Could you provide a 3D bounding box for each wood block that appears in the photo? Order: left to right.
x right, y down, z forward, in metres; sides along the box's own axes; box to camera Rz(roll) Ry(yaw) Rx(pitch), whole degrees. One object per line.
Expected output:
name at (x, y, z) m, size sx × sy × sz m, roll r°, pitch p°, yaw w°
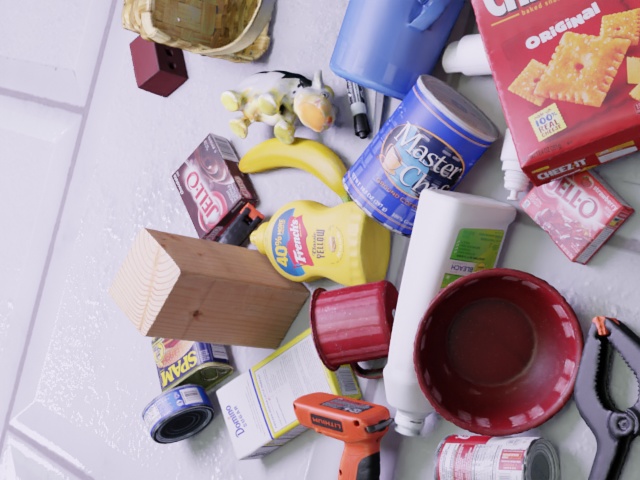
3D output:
wood block at (-0.124, 0.060, 1.229) m, size 0.090 × 0.205 × 0.091 m, roll 43°, pitch 110°, yaw 38°

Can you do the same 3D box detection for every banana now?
banana at (-0.028, -0.091, 1.286) m, size 0.198 × 0.037 × 0.070 m, roll 25°, pitch 98°, yaw 42°

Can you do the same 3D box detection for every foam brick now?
foam brick at (-0.225, -0.248, 1.483) m, size 0.051 × 0.052 × 0.078 m, roll -30°, pitch 63°, yaw 34°

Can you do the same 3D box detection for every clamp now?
clamp at (-0.133, 0.024, 1.340) m, size 0.171 × 0.039 × 0.120 m, roll -47°, pitch 13°, yaw 5°
clamp at (0.274, 0.174, 0.963) m, size 0.165 × 0.036 × 0.210 m, roll -31°, pitch 64°, yaw 33°

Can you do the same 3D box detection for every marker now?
marker at (0.041, -0.175, 1.252) m, size 0.020 × 0.020 × 0.121 m, roll -24°, pitch 67°, yaw 37°

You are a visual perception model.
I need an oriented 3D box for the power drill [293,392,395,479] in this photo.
power drill at (0.010, 0.263, 1.147) m, size 0.185 × 0.057 × 0.188 m, roll 6°, pitch 101°, yaw 35°

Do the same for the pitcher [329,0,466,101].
pitcher at (0.103, -0.273, 1.135) m, size 0.145 × 0.149 × 0.243 m, roll 25°, pitch 101°, yaw 22°

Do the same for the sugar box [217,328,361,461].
sugar box at (-0.039, 0.179, 1.239) m, size 0.176 × 0.048 × 0.093 m, roll -37°, pitch 62°, yaw 35°

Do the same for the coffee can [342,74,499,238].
coffee can at (0.105, -0.088, 1.122) m, size 0.140 × 0.102 × 0.103 m, roll -52°, pitch 52°, yaw 22°

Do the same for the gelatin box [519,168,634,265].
gelatin box at (0.246, -0.032, 1.033) m, size 0.073 × 0.030 × 0.089 m, roll -52°, pitch 53°, yaw 22°

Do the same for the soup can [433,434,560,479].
soup can at (0.170, 0.223, 1.027) m, size 0.102 × 0.068 × 0.068 m, roll -7°, pitch 77°, yaw 40°

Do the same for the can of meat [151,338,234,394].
can of meat at (-0.164, 0.146, 1.351) m, size 0.102 × 0.057 × 0.084 m, roll -36°, pitch 57°, yaw 31°

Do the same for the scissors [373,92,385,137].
scissors at (0.061, -0.217, 1.245) m, size 0.096 × 0.016 × 0.202 m, roll 21°, pitch 96°, yaw 42°

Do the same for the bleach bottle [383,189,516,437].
bleach bottle at (0.123, 0.078, 1.090) m, size 0.068 × 0.102 × 0.251 m, roll 23°, pitch 104°, yaw 51°

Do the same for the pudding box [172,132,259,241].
pudding box at (-0.136, -0.067, 1.377) m, size 0.090 × 0.039 × 0.113 m, roll -44°, pitch 56°, yaw 28°

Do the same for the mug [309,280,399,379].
mug at (0.047, 0.100, 1.149) m, size 0.082 × 0.093 × 0.117 m, roll -12°, pitch 112°, yaw 20°

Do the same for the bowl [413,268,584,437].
bowl at (0.169, 0.104, 1.029) m, size 0.162 × 0.055 × 0.162 m, roll 0°, pitch 96°, yaw 1°

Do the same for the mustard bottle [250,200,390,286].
mustard bottle at (-0.008, 0.002, 1.236) m, size 0.192 × 0.058 × 0.096 m, roll 3°, pitch 96°, yaw 43°

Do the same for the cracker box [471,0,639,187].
cracker box at (0.245, -0.179, 1.009) m, size 0.164 × 0.072 × 0.214 m, roll -20°, pitch 69°, yaw 20°

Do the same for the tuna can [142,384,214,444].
tuna can at (-0.175, 0.217, 1.326) m, size 0.086 × 0.085 × 0.034 m, roll -46°, pitch 57°, yaw 26°
